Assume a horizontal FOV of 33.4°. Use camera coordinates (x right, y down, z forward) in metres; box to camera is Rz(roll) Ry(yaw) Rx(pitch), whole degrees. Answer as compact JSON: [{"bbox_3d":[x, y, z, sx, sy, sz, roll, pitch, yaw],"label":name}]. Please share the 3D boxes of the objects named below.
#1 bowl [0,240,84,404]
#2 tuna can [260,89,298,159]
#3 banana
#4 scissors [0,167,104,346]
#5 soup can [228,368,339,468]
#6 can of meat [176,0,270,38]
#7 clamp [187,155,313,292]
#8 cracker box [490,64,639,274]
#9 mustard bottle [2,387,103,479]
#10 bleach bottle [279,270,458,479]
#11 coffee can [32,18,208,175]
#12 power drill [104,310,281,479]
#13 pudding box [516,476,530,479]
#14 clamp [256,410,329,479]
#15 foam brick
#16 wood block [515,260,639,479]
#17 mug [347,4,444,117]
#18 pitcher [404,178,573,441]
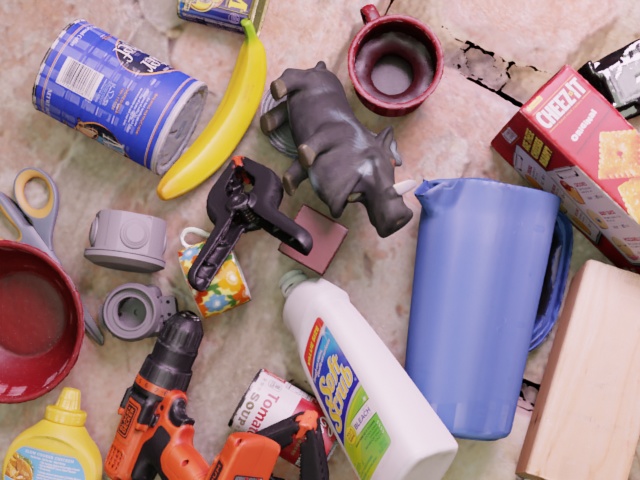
[{"bbox_3d":[-0.303,0.078,1.057,0.162,0.055,0.162,1,94,7],"label":"bowl"},{"bbox_3d":[-0.017,-0.125,1.083,0.086,0.034,0.086,0,86,1],"label":"tuna can"},{"bbox_3d":[-0.100,-0.123,1.072,0.037,0.069,0.198,29,95,46],"label":"banana"},{"bbox_3d":[-0.266,0.007,1.089,0.202,0.016,0.096,41,88,4],"label":"scissors"},{"bbox_3d":[-0.030,0.179,1.045,0.102,0.068,0.068,30,87,4],"label":"soup can"},{"bbox_3d":[-0.093,-0.263,1.085,0.084,0.057,0.102,15,86,5],"label":"can of meat"},{"bbox_3d":[-0.061,-0.025,1.020,0.120,0.039,0.171,-9,43,11],"label":"clamp"},{"bbox_3d":[0.271,-0.055,1.006,0.072,0.164,0.214,-45,86,-4],"label":"cracker box"},{"bbox_3d":[-0.266,0.241,1.050,0.096,0.058,0.191,12,86,6],"label":"mustard bottle"},{"bbox_3d":[0.027,0.130,1.010,0.067,0.103,0.251,-5,45,-36],"label":"bleach bottle"},{"bbox_3d":[-0.196,-0.141,1.055,0.140,0.103,0.103,28,87,3],"label":"coffee can"},{"bbox_3d":[-0.119,0.178,1.002,0.188,0.057,0.184,29,99,47],"label":"power drill"},{"bbox_3d":[0.239,0.285,1.045,0.090,0.039,0.113,0,83,3],"label":"pudding box"},{"bbox_3d":[-0.042,0.253,1.020,0.164,0.036,0.210,33,116,-1],"label":"clamp"},{"bbox_3d":[-0.007,0.001,1.052,0.051,0.078,0.053,30,87,1],"label":"foam brick"},{"bbox_3d":[0.259,0.135,1.007,0.090,0.091,0.206,18,78,7],"label":"wood block"},{"bbox_3d":[0.068,-0.179,1.061,0.093,0.081,0.117,-27,86,0],"label":"mug"},{"bbox_3d":[0.156,0.064,1.027,0.149,0.145,0.243,9,90,14],"label":"pitcher"}]
